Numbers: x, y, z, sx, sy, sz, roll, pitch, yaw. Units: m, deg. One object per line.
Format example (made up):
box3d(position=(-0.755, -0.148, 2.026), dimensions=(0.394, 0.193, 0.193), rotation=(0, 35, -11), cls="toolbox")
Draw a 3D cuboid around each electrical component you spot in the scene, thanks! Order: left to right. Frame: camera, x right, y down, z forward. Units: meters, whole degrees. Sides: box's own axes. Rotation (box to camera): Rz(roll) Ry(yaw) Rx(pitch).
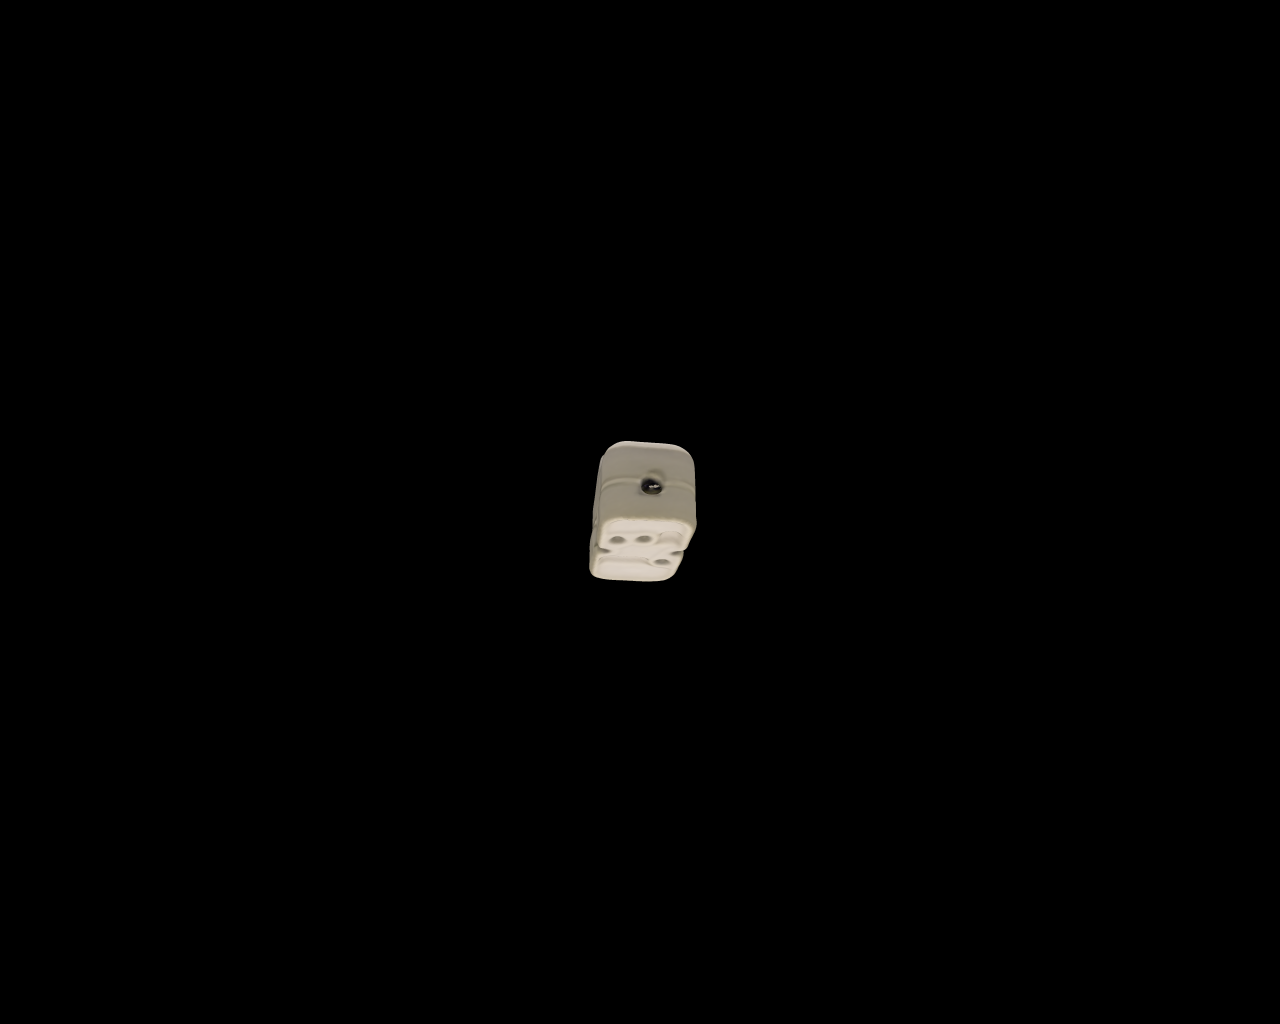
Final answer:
box3d(position=(0.001, -0.003, 0.650), dimensions=(0.054, 0.059, 0.095), rotation=(3, -26, -7), cls="electrical component")
